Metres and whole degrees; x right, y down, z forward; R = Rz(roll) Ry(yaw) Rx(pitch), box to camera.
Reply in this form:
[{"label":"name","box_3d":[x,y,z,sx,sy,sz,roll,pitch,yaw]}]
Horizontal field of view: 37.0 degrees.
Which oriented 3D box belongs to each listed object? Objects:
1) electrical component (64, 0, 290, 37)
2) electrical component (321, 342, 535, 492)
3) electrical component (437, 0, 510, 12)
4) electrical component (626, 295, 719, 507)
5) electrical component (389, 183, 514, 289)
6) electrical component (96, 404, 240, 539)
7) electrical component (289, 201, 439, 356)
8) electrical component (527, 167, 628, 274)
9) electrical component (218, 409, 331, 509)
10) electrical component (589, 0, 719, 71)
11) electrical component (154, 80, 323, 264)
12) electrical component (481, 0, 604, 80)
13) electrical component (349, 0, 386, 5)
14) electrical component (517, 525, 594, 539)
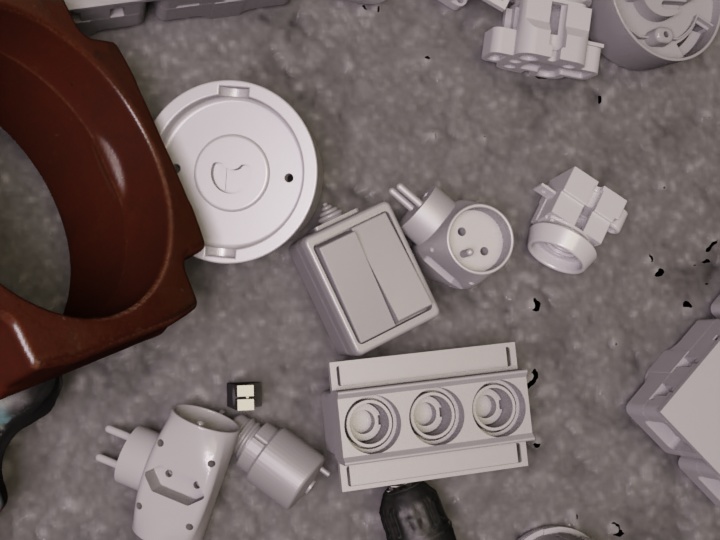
[{"label":"electrical component","box_3d":[-0.138,-0.209,0.662,0.186,0.060,0.105,-12,89,-15]},{"label":"electrical component","box_3d":[0.040,0.091,0.683,0.121,0.063,0.078,-5,87,-14]},{"label":"electrical component","box_3d":[0.064,-0.204,0.710,0.081,0.064,0.042,28,79,-11]},{"label":"electrical component","box_3d":[0.285,0.065,0.748,0.105,0.060,0.186,46,77,-7]},{"label":"electrical component","box_3d":[0.051,-0.027,0.687,0.079,0.077,0.043,40,78,-8]},{"label":"electrical component","box_3d":[-0.121,0.118,0.649,0.079,0.043,0.077,20,96,8]},{"label":"electrical component","box_3d":[0.000,0.000,0.681,0.062,0.061,0.096,-26,92,-14]},{"label":"electrical component","box_3d":[0.143,-0.031,0.728,0.066,0.048,0.055,32,72,-10]},{"label":"electrical component","box_3d":[-0.058,0.114,0.669,0.078,0.040,0.040,35,78,9]},{"label":"electrical component","box_3d":[0.203,-0.188,0.743,0.099,0.064,0.099,1,86,-14]},{"label":"electrical component","box_3d":[-0.074,-0.058,0.662,0.108,0.060,0.108,0,92,8]},{"label":"electrical component","box_3d":[0.125,-0.165,0.727,0.078,0.058,0.057,9,87,-13]},{"label":"electrical component","box_3d":[0.005,-0.212,0.708,0.040,0.040,0.078,14,83,-13]},{"label":"electrical component","box_3d":[0.135,0.211,0.704,0.080,0.051,0.080,1,86,-14]}]
